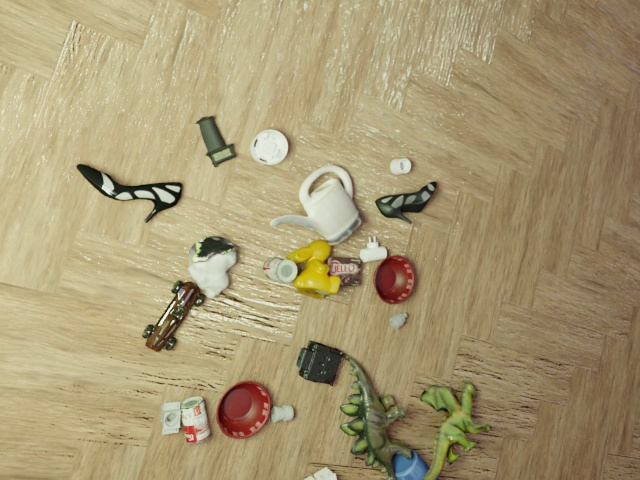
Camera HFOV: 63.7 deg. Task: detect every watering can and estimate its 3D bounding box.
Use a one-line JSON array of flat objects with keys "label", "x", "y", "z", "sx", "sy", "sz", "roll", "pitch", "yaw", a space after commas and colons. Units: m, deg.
[{"label": "watering can", "x": 0.005, "y": -0.078, "z": 1.543, "sx": 0.103, "sy": 0.222, "sz": 0.354, "roll": -15, "pitch": 25, "yaw": 50}]

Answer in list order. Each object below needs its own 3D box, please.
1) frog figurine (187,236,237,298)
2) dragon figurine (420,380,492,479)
[{"label": "frog figurine", "x": -0.293, "y": 0.073, "z": 1.421, "sx": 0.139, "sy": 0.155, "sz": 0.124, "roll": -32, "pitch": 52, "yaw": -31}, {"label": "dragon figurine", "x": 0.429, "y": 0.623, "z": 1.772, "sx": 0.414, "sy": 0.245, "sz": 0.119, "roll": -23, "pitch": -21, "yaw": -34}]
